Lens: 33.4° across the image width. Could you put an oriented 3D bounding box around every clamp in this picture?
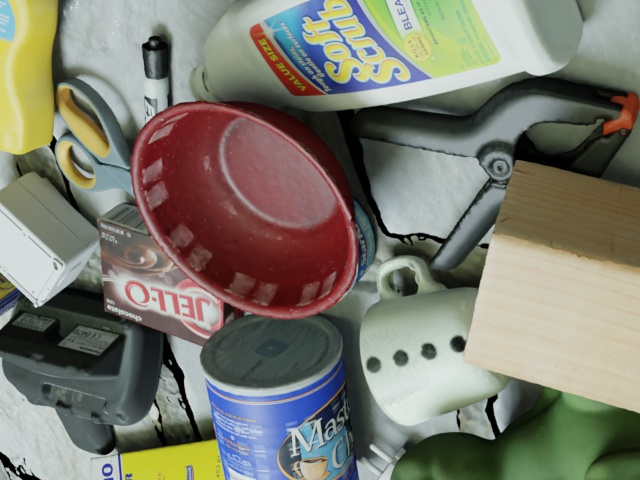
[{"bbox_3d":[0.111,-0.041,0.642,0.172,0.039,0.120,-8,124,33],"label":"clamp"}]

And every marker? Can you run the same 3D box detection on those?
[{"bbox_3d":[-0.117,-0.088,0.766,0.020,0.020,0.121,18,125,22],"label":"marker"}]

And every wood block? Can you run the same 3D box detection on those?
[{"bbox_3d":[0.192,0.036,0.578,0.206,0.090,0.090,15,124,12],"label":"wood block"}]

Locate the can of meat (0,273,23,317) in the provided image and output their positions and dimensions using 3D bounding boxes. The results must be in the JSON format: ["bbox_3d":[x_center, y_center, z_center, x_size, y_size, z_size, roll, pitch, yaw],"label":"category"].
[{"bbox_3d":[-0.305,0.029,0.909,0.058,0.083,0.102,-34,96,40],"label":"can of meat"}]

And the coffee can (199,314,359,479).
[{"bbox_3d":[-0.027,0.137,0.789,0.103,0.102,0.140,8,121,28],"label":"coffee can"}]

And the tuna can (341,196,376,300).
[{"bbox_3d":[-0.005,0.001,0.740,0.086,0.033,0.086,15,124,24],"label":"tuna can"}]

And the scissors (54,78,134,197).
[{"bbox_3d":[-0.140,-0.031,0.792,0.202,0.016,0.096,53,139,11],"label":"scissors"}]

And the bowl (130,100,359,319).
[{"bbox_3d":[-0.038,-0.029,0.674,0.162,0.055,0.162,18,134,20],"label":"bowl"}]

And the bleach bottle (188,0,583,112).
[{"bbox_3d":[0.020,-0.118,0.637,0.251,0.068,0.102,-13,113,40],"label":"bleach bottle"}]

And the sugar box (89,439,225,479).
[{"bbox_3d":[-0.130,0.225,0.915,0.177,0.048,0.093,-16,67,35],"label":"sugar box"}]

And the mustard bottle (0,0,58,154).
[{"bbox_3d":[-0.229,-0.163,0.765,0.096,0.058,0.192,34,131,26],"label":"mustard bottle"}]

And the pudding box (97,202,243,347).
[{"bbox_3d":[-0.114,0.028,0.820,0.114,0.039,0.090,19,126,22],"label":"pudding box"}]
